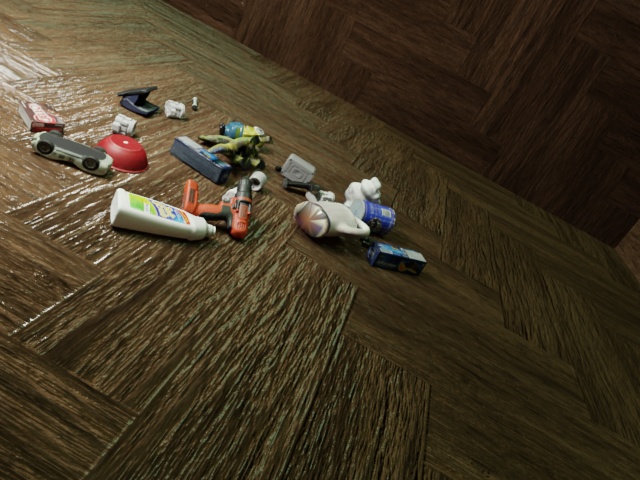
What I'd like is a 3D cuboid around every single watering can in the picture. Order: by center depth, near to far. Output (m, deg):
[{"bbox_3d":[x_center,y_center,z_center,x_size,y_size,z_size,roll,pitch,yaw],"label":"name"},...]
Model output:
[{"bbox_3d":[0.005,-0.085,1.693,0.225,0.102,0.352,-1,25,-45],"label":"watering can"}]

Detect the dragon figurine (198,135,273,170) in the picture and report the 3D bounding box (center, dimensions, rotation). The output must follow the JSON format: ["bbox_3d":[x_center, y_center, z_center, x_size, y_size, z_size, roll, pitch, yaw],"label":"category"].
[{"bbox_3d":[-0.324,-0.327,1.809,0.244,0.121,0.412,16,12,29],"label":"dragon figurine"}]

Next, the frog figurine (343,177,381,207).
[{"bbox_3d":[0.170,-0.176,1.940,0.138,0.157,0.123,38,25,19],"label":"frog figurine"}]
